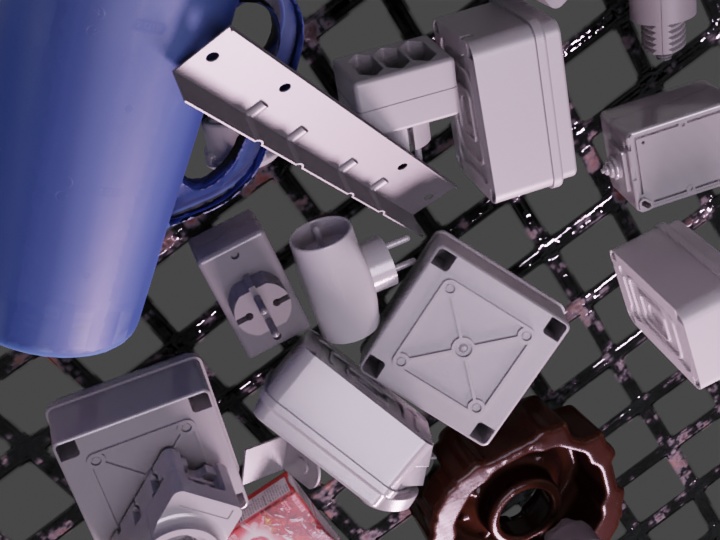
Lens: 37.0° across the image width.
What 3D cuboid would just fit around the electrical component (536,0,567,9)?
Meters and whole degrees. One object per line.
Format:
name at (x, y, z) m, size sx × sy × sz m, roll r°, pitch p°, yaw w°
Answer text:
electrical component at (0.142, -0.262, 0.640) m, size 0.186 × 0.060 × 0.105 m, roll -47°, pitch 121°, yaw 7°

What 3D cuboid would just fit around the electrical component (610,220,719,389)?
electrical component at (0.240, 0.022, 0.788) m, size 0.057 × 0.113 × 0.078 m, roll -26°, pitch 121°, yaw -2°

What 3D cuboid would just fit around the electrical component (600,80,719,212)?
electrical component at (0.212, -0.088, 0.757) m, size 0.096 × 0.061 × 0.061 m, roll -18°, pitch 119°, yaw -2°

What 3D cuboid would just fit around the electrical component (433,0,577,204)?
electrical component at (0.093, -0.110, 0.689) m, size 0.057 × 0.078 × 0.113 m, roll -18°, pitch 120°, yaw -7°

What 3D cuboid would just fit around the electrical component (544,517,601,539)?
electrical component at (0.172, 0.225, 0.831) m, size 0.043 × 0.062 × 0.043 m, roll -10°, pitch 119°, yaw -18°

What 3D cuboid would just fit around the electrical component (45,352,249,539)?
electrical component at (-0.143, 0.126, 0.734) m, size 0.109 × 0.056 × 0.108 m, roll -19°, pitch 120°, yaw -10°

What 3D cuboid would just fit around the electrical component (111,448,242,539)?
electrical component at (-0.121, 0.172, 0.697) m, size 0.050 × 0.055 × 0.089 m, roll 24°, pitch 105°, yaw -28°

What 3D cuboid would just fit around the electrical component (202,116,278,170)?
electrical component at (-0.076, -0.093, 0.657) m, size 0.048 × 0.048 × 0.062 m, roll -15°, pitch 113°, yaw -13°

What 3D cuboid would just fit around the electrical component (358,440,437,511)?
electrical component at (0.024, 0.148, 0.812) m, size 0.066 × 0.048 × 0.055 m, roll 4°, pitch 106°, yaw -22°

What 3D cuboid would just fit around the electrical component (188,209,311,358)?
electrical component at (-0.067, 0.017, 0.695) m, size 0.047 × 0.075 × 0.083 m, roll -27°, pitch 121°, yaw -5°

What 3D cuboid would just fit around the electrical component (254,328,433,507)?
electrical component at (-0.012, 0.100, 0.737) m, size 0.113 × 0.078 × 0.057 m, roll 38°, pitch 96°, yaw -5°

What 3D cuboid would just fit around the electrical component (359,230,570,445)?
electrical component at (0.071, 0.047, 0.750) m, size 0.109 × 0.056 × 0.108 m, roll 32°, pitch 103°, yaw -4°

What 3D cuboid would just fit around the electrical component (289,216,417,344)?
electrical component at (0.000, 0.000, 0.729) m, size 0.079 × 0.044 × 0.077 m, roll -22°, pitch 121°, yaw -8°

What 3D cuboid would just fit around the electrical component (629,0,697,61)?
electrical component at (0.201, -0.179, 0.713) m, size 0.043 × 0.043 × 0.081 m, roll -18°, pitch 120°, yaw -11°

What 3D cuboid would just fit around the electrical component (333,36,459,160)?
electrical component at (0.025, -0.100, 0.687) m, size 0.066 × 0.047 × 0.076 m, roll -17°, pitch 124°, yaw -11°
